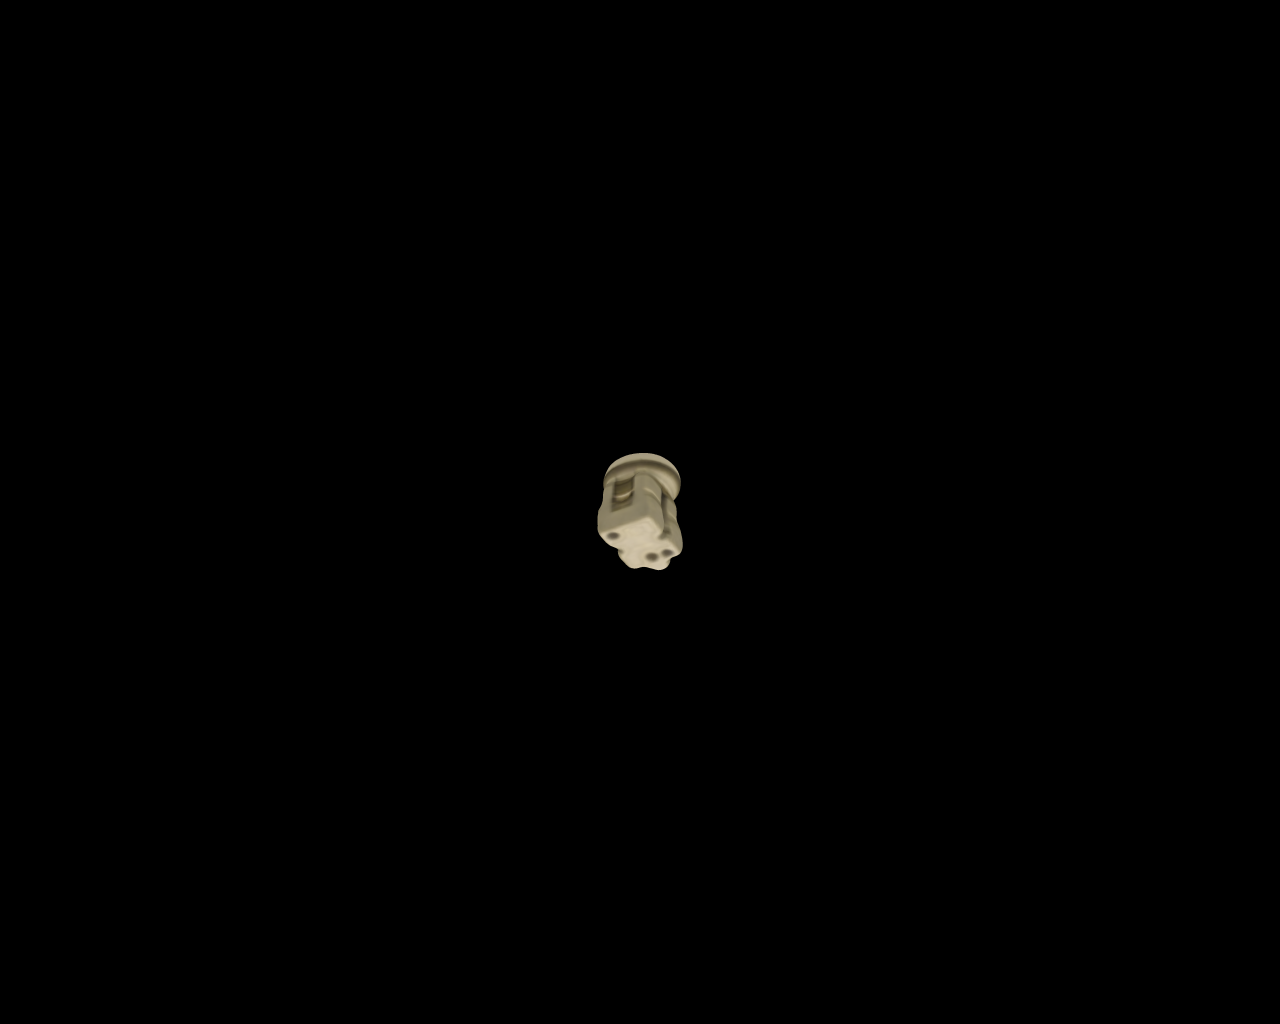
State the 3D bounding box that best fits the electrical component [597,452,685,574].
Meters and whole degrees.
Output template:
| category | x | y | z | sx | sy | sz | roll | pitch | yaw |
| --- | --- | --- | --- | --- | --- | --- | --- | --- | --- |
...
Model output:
| category | x | y | z | sx | sy | sz | roll | pitch | yaw |
| --- | --- | --- | --- | --- | --- | --- | --- | --- | --- |
| electrical component | 0.001 | -0.003 | 0.650 | 0.048 | 0.055 | 0.066 | -17 | -41 | 21 |
